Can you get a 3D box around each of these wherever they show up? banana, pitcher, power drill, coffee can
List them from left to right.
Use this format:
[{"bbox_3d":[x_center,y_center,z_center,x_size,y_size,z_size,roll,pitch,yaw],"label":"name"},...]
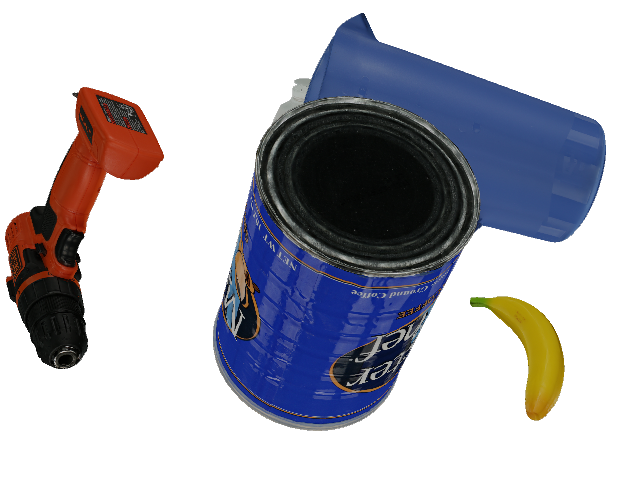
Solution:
[{"bbox_3d":[-0.194,-0.014,0.857,0.057,0.188,0.184,17,26,-36],"label":"power drill"},{"bbox_3d":[0.007,0.015,0.521,0.102,0.103,0.140,0,-37,-15],"label":"coffee can"},{"bbox_3d":[0.100,-0.070,0.879,0.242,0.149,0.145,16,40,-4],"label":"pitcher"},{"bbox_3d":[0.223,0.116,1.139,0.069,0.037,0.198,-25,34,3],"label":"banana"}]

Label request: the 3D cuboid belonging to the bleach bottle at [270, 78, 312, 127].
[{"bbox_3d":[-0.017,-0.066,1.257,0.102,0.251,0.068,-13,30,-33],"label":"bleach bottle"}]
